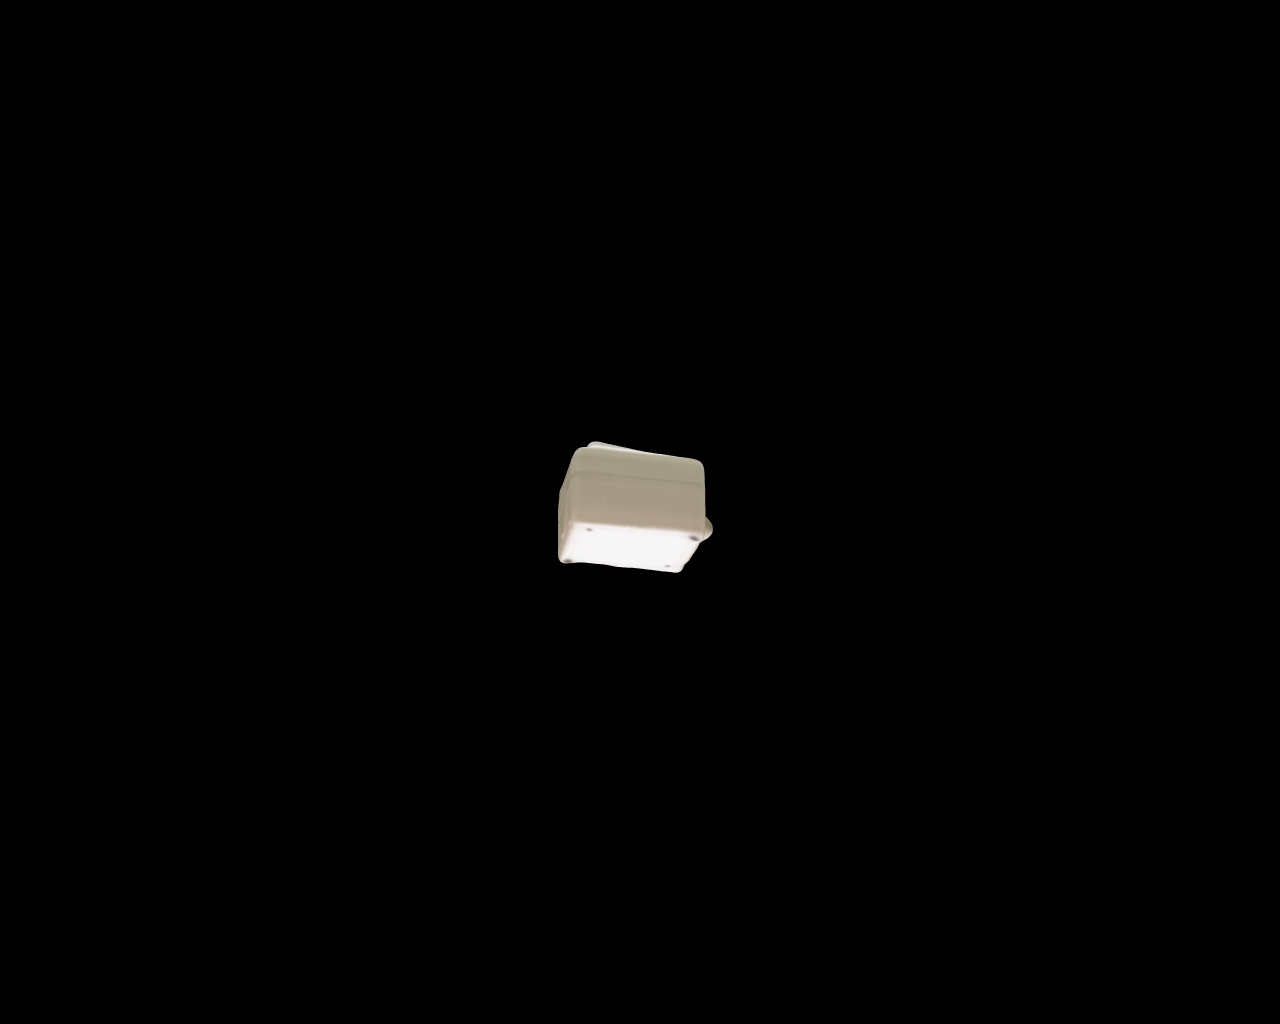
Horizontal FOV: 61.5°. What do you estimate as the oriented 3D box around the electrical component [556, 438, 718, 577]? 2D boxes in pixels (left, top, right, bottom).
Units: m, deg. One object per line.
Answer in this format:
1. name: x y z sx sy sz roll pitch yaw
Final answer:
1. electrical component: 0.001 -0.003 0.650 0.096 0.061 0.061 6 -28 -12
